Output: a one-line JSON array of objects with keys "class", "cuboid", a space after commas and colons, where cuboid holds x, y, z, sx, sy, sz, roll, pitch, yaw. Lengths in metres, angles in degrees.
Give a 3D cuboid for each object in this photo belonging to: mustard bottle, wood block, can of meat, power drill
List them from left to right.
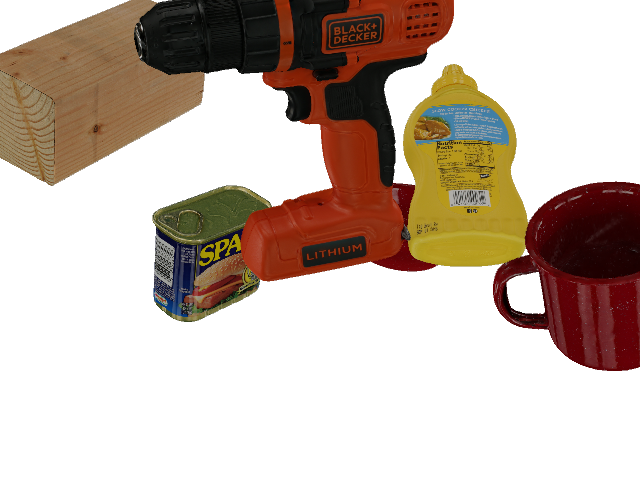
[{"class": "wood block", "cuboid": [-0.204, -0.144, 0.989, 0.090, 0.091, 0.205, 28, 40, 21]}, {"class": "can of meat", "cuboid": [-0.093, 0.011, 0.902, 0.058, 0.084, 0.101, 32, 38, 33]}, {"class": "power drill", "cuboid": [-0.013, -0.067, 0.637, 0.184, 0.188, 0.057, -10, 37, -14]}, {"class": "mustard bottle", "cuboid": [0.119, -0.072, 0.908, 0.096, 0.191, 0.058, -1, -31, 1]}]

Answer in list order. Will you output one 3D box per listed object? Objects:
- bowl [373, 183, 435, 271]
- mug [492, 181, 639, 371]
[{"class": "bowl", "cuboid": [0.092, -0.010, 1.181, 0.162, 0.055, 0.162, 5, 25, -3]}, {"class": "mug", "cuboid": [0.163, 0.027, 0.647, 0.117, 0.081, 0.093, -12, 38, 7]}]
